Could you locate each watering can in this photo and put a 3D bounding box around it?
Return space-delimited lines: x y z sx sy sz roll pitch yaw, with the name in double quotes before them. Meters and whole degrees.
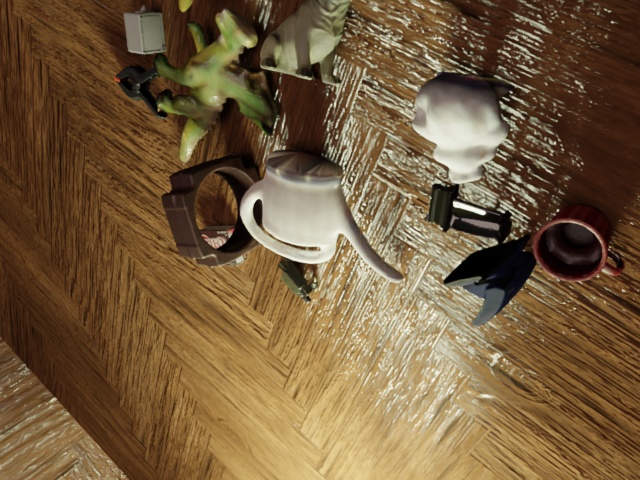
"watering can" 0.003 -0.049 0.972 0.349 0.106 0.220 16 120 18

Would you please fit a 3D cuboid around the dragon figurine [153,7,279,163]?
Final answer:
"dragon figurine" -0.195 -0.275 1.026 0.244 0.124 0.400 28 140 16

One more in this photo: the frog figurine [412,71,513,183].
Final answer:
"frog figurine" 0.201 -0.160 0.751 0.137 0.124 0.157 12 107 12
